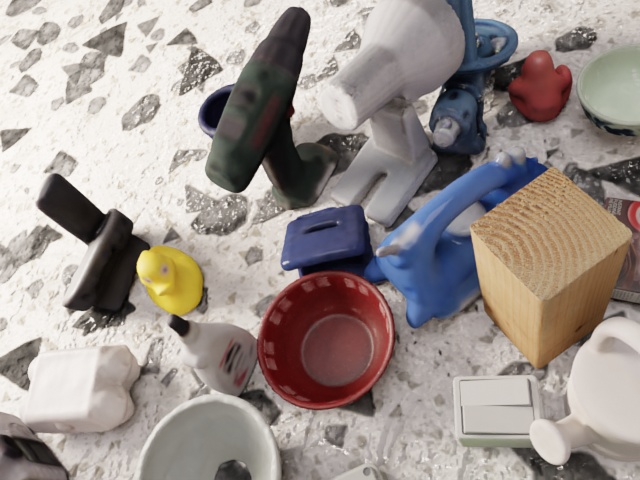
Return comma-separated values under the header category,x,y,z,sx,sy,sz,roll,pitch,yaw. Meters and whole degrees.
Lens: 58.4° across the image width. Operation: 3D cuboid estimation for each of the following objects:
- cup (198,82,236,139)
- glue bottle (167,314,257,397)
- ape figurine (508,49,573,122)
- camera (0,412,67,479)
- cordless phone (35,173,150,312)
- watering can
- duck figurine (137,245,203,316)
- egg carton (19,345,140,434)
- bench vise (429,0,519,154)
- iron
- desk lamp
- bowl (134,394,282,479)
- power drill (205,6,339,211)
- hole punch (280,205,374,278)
category,x,y,z,sx,sy,sz,roll,pitch,yaw
cup,-0.111,-0.173,0.832,0.091,0.095,0.118,13,68,25
glue bottle,-0.122,0.118,0.634,0.037,0.173,0.078,8,66,23
ape figurine,0.274,-0.198,0.712,0.077,0.092,0.076,1,64,20
camera,-0.405,0.293,0.684,0.142,0.101,0.137,30,76,30
cordless phone,-0.326,0.007,0.757,0.094,0.185,0.147,6,65,22
watering can,0.260,0.130,0.483,0.100,0.194,0.173,31,76,30
duck figurine,-0.208,0.042,0.756,0.077,0.086,0.104,-33,58,0
egg carton,-0.303,0.189,0.721,0.150,0.070,0.107,-9,61,15
bench vise,0.178,-0.219,0.681,0.121,0.220,0.207,-8,61,15
iron,0.163,-0.029,0.632,0.258,0.142,0.118,-41,58,-5
desk lamp,0.082,-0.156,0.685,0.117,0.214,0.203,27,75,29
bowl,-0.108,0.256,0.615,0.167,0.075,0.167,-8,61,15
power drill,-0.049,-0.141,0.725,0.075,0.209,0.230,19,71,27
hole punch,0.006,0.003,0.700,0.108,0.091,0.101,-14,60,12
